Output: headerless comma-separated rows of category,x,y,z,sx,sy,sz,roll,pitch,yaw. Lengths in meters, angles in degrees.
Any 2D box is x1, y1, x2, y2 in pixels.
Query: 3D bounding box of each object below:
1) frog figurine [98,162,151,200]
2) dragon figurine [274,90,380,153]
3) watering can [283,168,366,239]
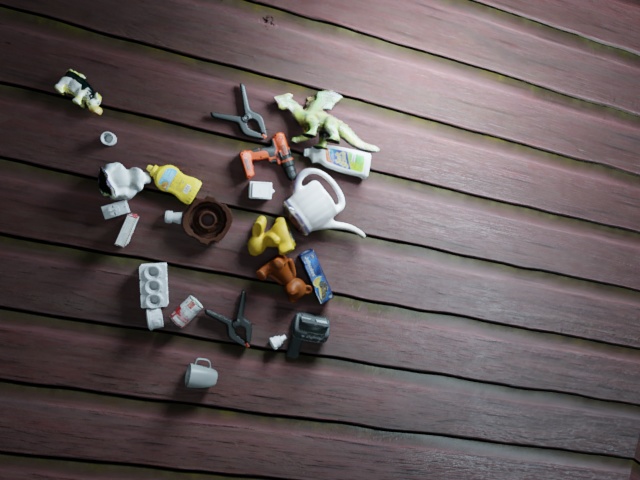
frog figurine,-0.680,-0.209,1.789,0.161,0.138,0.120,-27,-9,-46
dragon figurine,0.028,-0.451,1.883,0.410,0.247,0.120,10,-19,-3
watering can,0.006,-0.097,1.920,0.225,0.345,0.104,-36,10,-6
